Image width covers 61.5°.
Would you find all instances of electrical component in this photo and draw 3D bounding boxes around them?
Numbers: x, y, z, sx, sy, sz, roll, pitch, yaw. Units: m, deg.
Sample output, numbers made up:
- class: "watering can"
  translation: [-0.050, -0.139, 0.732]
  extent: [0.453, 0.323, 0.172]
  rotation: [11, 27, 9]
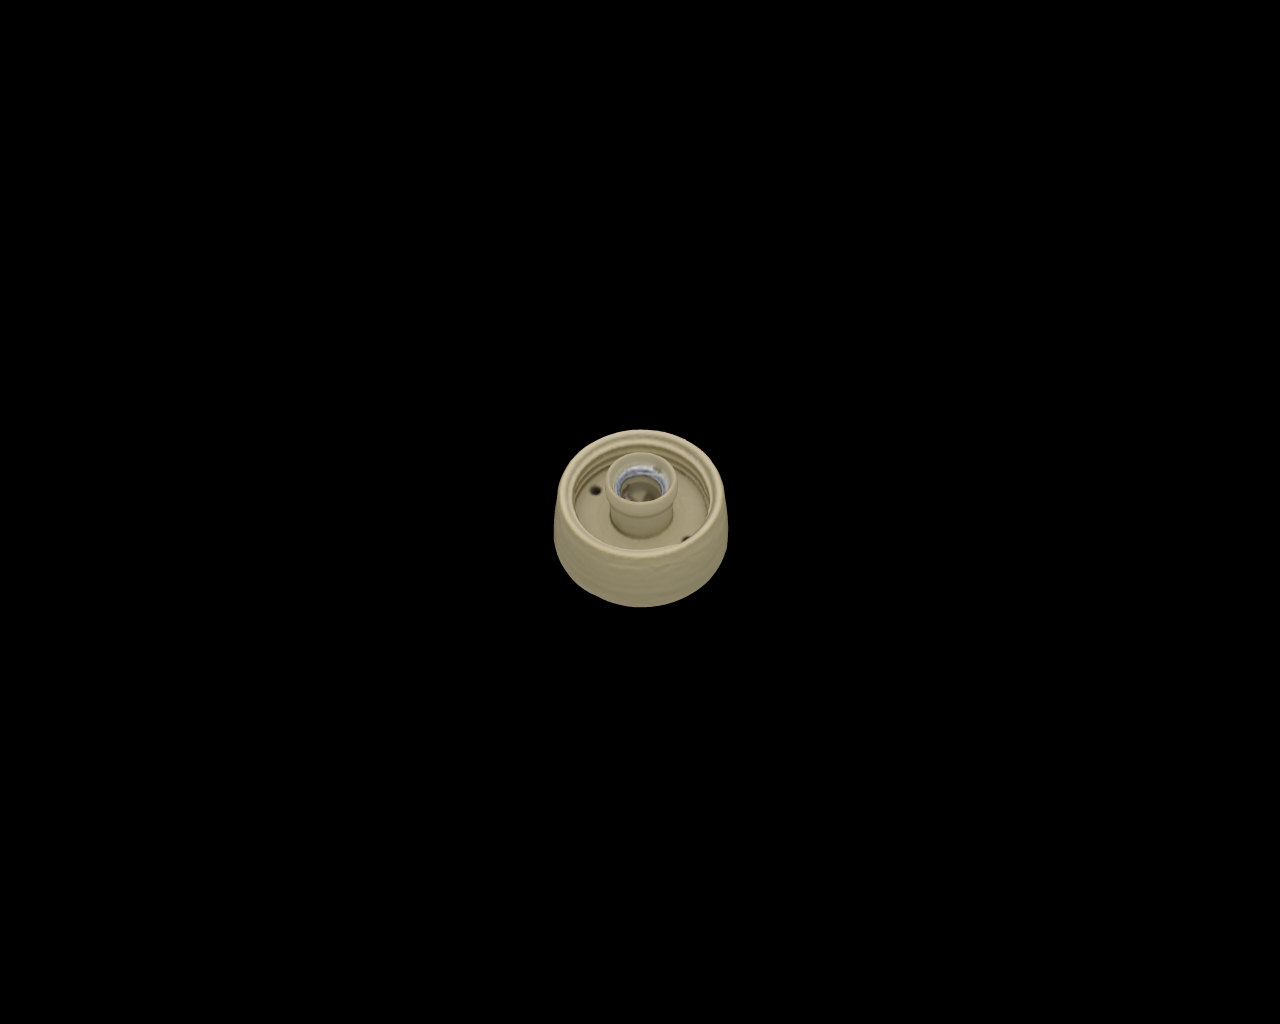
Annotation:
- class: "electrical component"
  translation: [0.001, -0.003, 0.650]
  extent: [0.108, 0.108, 0.060]
  rotation: [0, -37, 0]
